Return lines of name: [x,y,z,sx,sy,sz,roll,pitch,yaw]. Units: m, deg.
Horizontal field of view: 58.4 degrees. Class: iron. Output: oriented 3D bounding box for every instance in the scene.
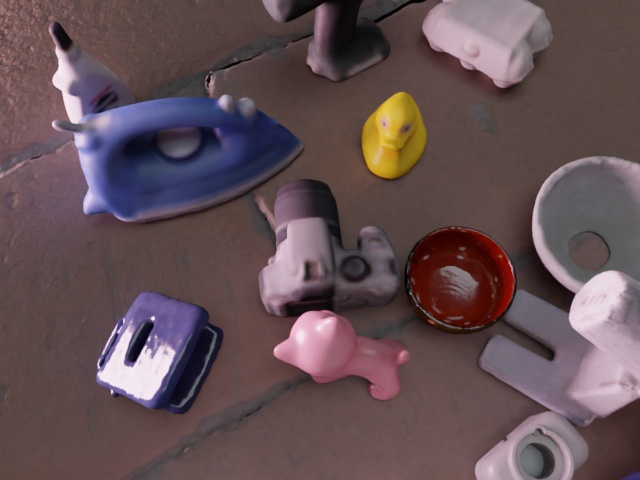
iron: [-0.146,-0.112,0.624,0.258,0.141,0.118,-14,69,-5]

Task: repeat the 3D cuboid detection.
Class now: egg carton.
egg carton: [0.209,-0.261,0.721,0.150,0.069,0.107,34,72,13]

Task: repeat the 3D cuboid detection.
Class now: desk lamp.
desk lamp: [0.269,0.108,0.496,0.203,0.213,0.118,28,71,11]

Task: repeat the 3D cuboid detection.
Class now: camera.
camera: [0.006,0.002,0.600,0.143,0.101,0.137,-6,68,-2]

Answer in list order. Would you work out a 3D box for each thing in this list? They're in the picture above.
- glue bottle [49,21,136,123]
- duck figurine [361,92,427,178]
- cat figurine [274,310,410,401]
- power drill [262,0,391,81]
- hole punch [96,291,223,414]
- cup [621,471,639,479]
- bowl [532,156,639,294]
glue bottle: [-0.258,-0.175,0.633,0.037,0.173,0.078,31,72,12]
duck figurine: [0.089,-0.134,0.662,0.077,0.086,0.104,14,69,6]
cat figurine: [0.025,0.105,0.550,0.127,0.118,0.067,11,69,5]
power drill: [0.042,-0.290,0.658,0.230,0.208,0.075,-30,71,-11]
hole punch: [-0.163,0.110,0.564,0.101,0.091,0.109,20,70,8]
cup: [0.278,0.256,0.501,0.118,0.095,0.091,-32,71,-11]
bowl: [0.302,-0.001,0.614,0.167,0.075,0.167,0,68,0]
